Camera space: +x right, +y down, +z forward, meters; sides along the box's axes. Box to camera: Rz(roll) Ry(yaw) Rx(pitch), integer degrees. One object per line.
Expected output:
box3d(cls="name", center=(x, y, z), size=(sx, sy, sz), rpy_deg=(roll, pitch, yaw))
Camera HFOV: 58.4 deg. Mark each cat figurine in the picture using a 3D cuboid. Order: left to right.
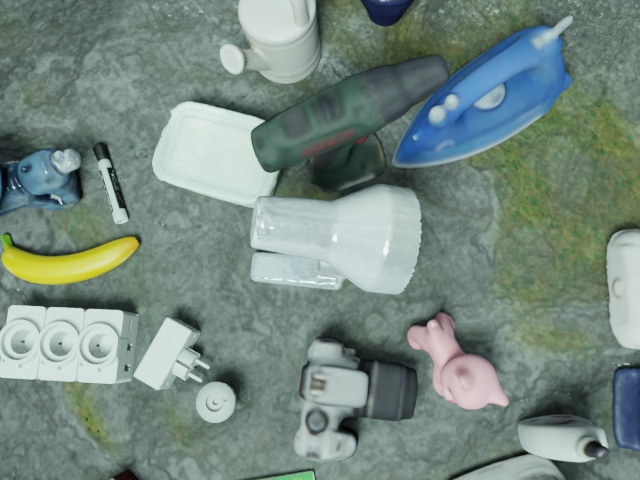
box3d(cls="cat figurine", center=(0.162, 0.147, 0.677), size=(0.067, 0.118, 0.128), rpy_deg=(-30, 79, -3))

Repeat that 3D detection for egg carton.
box3d(cls="egg carton", center=(0.410, 0.060, 0.706), size=(0.107, 0.069, 0.150), rpy_deg=(0, 79, 3))

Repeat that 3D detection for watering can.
box3d(cls="watering can", center=(-0.056, -0.282, 0.734), size=(0.101, 0.194, 0.173), rpy_deg=(16, 80, 6))

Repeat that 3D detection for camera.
box3d(cls="camera", center=(0.044, 0.193, 0.683), size=(0.136, 0.101, 0.143), rpy_deg=(6, 79, 4))

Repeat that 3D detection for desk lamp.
box3d(cls="desk lamp", center=(0.006, 0.002, 0.665), size=(0.203, 0.213, 0.118), rpy_deg=(4, 79, 4))

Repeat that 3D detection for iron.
box3d(cls="iron", center=(0.204, -0.184, 0.728), size=(0.258, 0.141, 0.118), rpy_deg=(-34, 79, -4))

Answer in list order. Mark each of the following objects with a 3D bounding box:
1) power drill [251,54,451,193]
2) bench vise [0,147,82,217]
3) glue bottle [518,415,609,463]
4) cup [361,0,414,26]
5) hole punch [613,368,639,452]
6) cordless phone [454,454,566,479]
box3d(cls="power drill", center=(0.036, -0.131, 0.692), size=(0.229, 0.208, 0.075), rpy_deg=(-21, 78, -1))
box3d(cls="bench vise", center=(-0.416, -0.088, 0.702), size=(0.207, 0.220, 0.121), rpy_deg=(-35, 79, -4))
box3d(cls="glue bottle", center=(0.277, 0.220, 0.629), size=(0.078, 0.173, 0.037), rpy_deg=(-11, 78, 1))
box3d(cls="cup", center=(0.106, -0.342, 0.788), size=(0.117, 0.095, 0.092), rpy_deg=(-4, 79, 3))
box3d(cls="hole punch", center=(0.409, 0.200, 0.668), size=(0.101, 0.091, 0.109), rpy_deg=(4, 79, 4))
box3d(cls="cordless phone", center=(0.215, 0.302, 0.610), size=(0.147, 0.185, 0.094), rpy_deg=(-21, 78, -1))
